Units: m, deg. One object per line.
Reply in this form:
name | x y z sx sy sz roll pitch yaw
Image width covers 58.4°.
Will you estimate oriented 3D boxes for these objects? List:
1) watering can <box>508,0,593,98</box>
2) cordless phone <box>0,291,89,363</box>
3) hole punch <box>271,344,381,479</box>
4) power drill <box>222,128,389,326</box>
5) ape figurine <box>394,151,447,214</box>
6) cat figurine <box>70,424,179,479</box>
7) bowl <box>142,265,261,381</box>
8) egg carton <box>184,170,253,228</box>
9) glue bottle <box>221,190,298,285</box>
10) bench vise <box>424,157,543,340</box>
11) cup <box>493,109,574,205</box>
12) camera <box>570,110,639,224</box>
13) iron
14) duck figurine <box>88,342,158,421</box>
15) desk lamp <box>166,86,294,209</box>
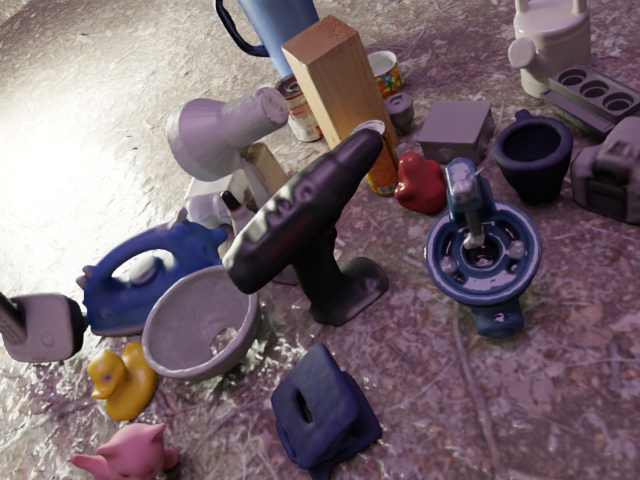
watering can | 0.322 -0.298 0.799 0.100 0.195 0.173 -1 52 27
cordless phone | -0.446 0.103 0.848 0.147 0.186 0.094 -9 48 21
hole punch | -0.002 0.185 0.614 0.101 0.091 0.108 -33 44 -3
power drill | 0.006 0.002 0.686 0.230 0.209 0.075 -37 45 -7
ape figurine | 0.133 -0.084 0.781 0.078 0.092 0.076 -29 44 1
cat figurine | -0.221 0.249 0.650 0.127 0.118 0.067 -12 47 17
bowl | -0.143 0.120 0.756 0.167 0.075 0.167 -14 47 16
egg carton | -0.160 -0.087 0.951 0.107 0.070 0.150 -8 49 22
glue bottle | -0.085 -0.005 0.765 0.077 0.174 0.037 9 57 33
bench vise | 0.155 -0.023 0.624 0.121 0.220 0.207 -27 44 4
cup | 0.268 -0.100 0.724 0.091 0.095 0.117 -14 47 16
camera | 0.382 -0.097 0.657 0.142 0.101 0.137 26 67 40
iron | -0.260 0.049 0.831 0.258 0.142 0.118 -26 44 4
duck figurine | -0.268 0.177 0.762 0.077 0.086 0.104 -8 49 22
desk lamp | -0.092 -0.126 0.847 0.202 0.214 0.118 -3 50 25
